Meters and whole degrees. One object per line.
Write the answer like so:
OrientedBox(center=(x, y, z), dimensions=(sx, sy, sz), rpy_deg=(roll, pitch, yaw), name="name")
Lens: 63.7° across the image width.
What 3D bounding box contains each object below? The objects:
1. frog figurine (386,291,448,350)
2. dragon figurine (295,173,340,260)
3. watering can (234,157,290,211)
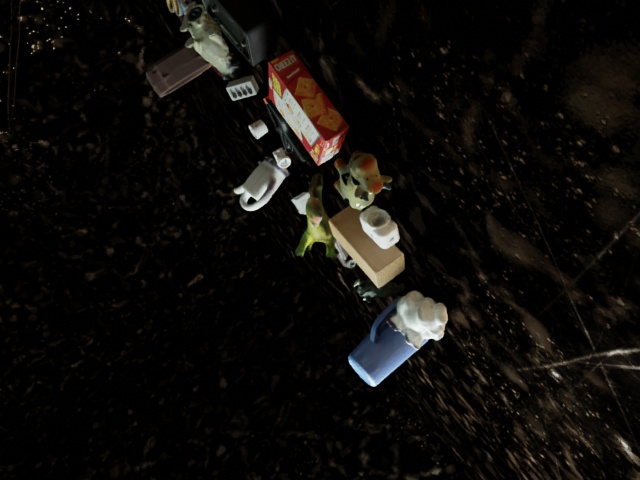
OrientedBox(center=(0.265, 0.187, 1.298), dimensions=(0.123, 0.139, 0.156), rpy_deg=(-11, -28, -41), name="frog figurine")
OrientedBox(center=(0.005, -0.077, 1.527), dimensions=(0.122, 0.241, 0.414), rpy_deg=(4, 12, 4), name="dragon figurine")
OrientedBox(center=(-0.232, -0.221, 1.958), dimensions=(0.103, 0.225, 0.351), rpy_deg=(41, -2, -28), name="watering can")
